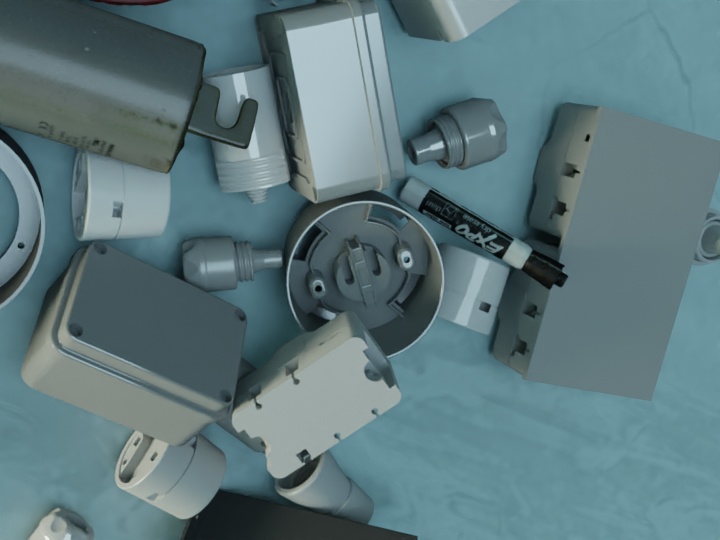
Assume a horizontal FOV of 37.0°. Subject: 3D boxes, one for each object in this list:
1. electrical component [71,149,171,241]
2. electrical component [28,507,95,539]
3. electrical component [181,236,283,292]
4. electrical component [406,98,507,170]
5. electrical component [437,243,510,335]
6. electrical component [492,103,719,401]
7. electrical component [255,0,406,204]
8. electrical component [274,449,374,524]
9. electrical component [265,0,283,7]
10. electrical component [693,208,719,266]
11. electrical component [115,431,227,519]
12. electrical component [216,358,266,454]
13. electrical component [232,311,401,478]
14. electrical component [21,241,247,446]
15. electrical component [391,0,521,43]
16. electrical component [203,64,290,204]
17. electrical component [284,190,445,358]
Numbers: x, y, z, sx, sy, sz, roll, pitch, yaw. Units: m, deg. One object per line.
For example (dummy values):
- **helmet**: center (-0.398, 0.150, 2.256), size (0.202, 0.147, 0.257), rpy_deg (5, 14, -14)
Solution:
- **electrical component**: center (-0.139, -0.044, 0.626), size (0.047, 0.055, 0.055), rpy_deg (1, 102, -25)
- **electrical component**: center (-0.195, 0.180, 0.668), size (0.035, 0.035, 0.061), rpy_deg (38, 90, -24)
- **electrical component**: center (-0.079, -0.005, 0.665), size (0.061, 0.035, 0.035), rpy_deg (-5, 104, -9)
- **electrical component**: center (0.061, -0.085, 0.700), size (0.062, 0.043, 0.043), rpy_deg (-20, 109, -14)
- **electrical component**: center (0.069, 0.012, 0.720), size (0.055, 0.055, 0.047), rpy_deg (21, 91, -24)
- **electrical component**: center (0.169, -0.013, 0.750), size (0.105, 0.060, 0.186), rpy_deg (11, 98, -23)
- **electrical component**: center (-0.018, -0.104, 0.646), size (0.057, 0.078, 0.113), rpy_deg (-15, 107, -15)
- **electrical component**: center (-0.021, 0.151, 0.725), size (0.044, 0.044, 0.065), rpy_deg (-45, 118, -6)
- **electrical component**: center (-0.044, -0.194, 0.634), size (0.064, 0.042, 0.081), rpy_deg (-45, 113, -4)
- **electrical component**: center (0.249, -0.024, 0.777), size (0.043, 0.062, 0.043), rpy_deg (-5, 104, -20)
- **electrical component**: center (-0.117, 0.123, 0.674), size (0.047, 0.055, 0.055), rpy_deg (40, 86, -28)
- **electrical component**: center (-0.063, 0.094, 0.693), size (0.081, 0.043, 0.043), rpy_deg (41, 86, -24)
- **electrical component**: center (-0.027, 0.071, 0.641), size (0.089, 0.055, 0.050), rpy_deg (-34, 107, 5)
- **electrical component**: center (-0.129, 0.043, 0.629), size (0.113, 0.078, 0.057), rpy_deg (28, 135, -25)
- **electrical component**: center (0.073, -0.195, 0.660), size (0.113, 0.078, 0.057), rpy_deg (-35, 115, -10)
- **electrical component**: center (-0.069, -0.080, 0.650), size (0.043, 0.043, 0.081), rpy_deg (-15, 108, -17)
- **electrical component**: center (0.000, 0.000, 0.681), size (0.099, 0.064, 0.099), rpy_deg (-5, 115, -11)
